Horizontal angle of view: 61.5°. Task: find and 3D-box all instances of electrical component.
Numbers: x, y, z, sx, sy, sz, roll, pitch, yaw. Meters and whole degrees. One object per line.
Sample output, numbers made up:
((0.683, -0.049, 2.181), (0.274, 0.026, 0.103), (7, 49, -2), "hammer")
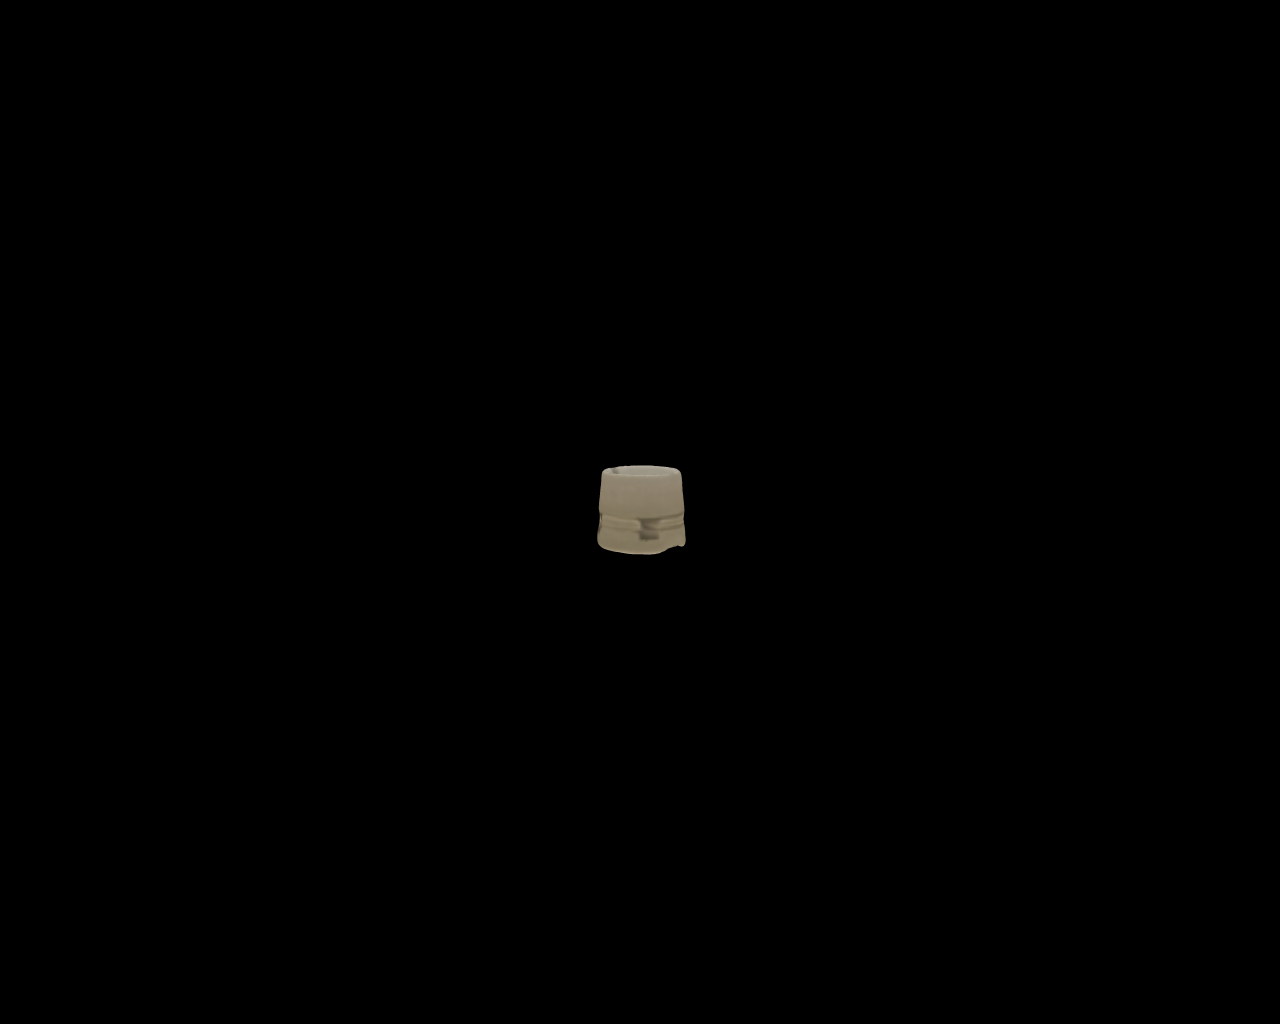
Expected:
((0.001, -0.003, 0.650), (0.055, 0.047, 0.055), (0, 9, 0), "electrical component")
